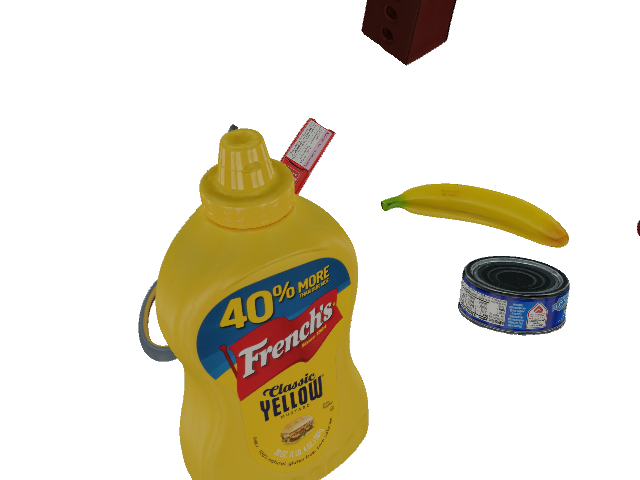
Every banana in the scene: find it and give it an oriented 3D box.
[{"bbox_3d":[0.166,-0.028,1.114,0.198,0.037,0.069,11,38,23],"label":"banana"}]

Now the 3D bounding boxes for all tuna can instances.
[{"bbox_3d":[0.154,0.042,0.850,0.086,0.034,0.086,3,20,-1],"label":"tuna can"}]

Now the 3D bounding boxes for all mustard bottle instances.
[{"bbox_3d":[-0.027,0.035,0.500,0.096,0.192,0.058,-20,38,-21],"label":"mustard bottle"}]

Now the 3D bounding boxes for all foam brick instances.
[{"bbox_3d":[0.071,-0.188,0.834,0.051,0.053,0.078,-37,-25,-28],"label":"foam brick"}]

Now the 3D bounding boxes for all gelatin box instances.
[{"bbox_3d":[-0.026,-0.060,0.952,0.030,0.073,0.089,31,34,-3],"label":"gelatin box"}]

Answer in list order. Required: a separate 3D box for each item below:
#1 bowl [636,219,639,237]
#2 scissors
[{"bbox_3d":[0.421,0.016,1.147,0.162,0.055,0.162,-1,25,0],"label":"bowl"},{"bbox_3d":[-0.057,0.004,0.732,0.096,0.201,0.016,20,-35,8],"label":"scissors"}]
